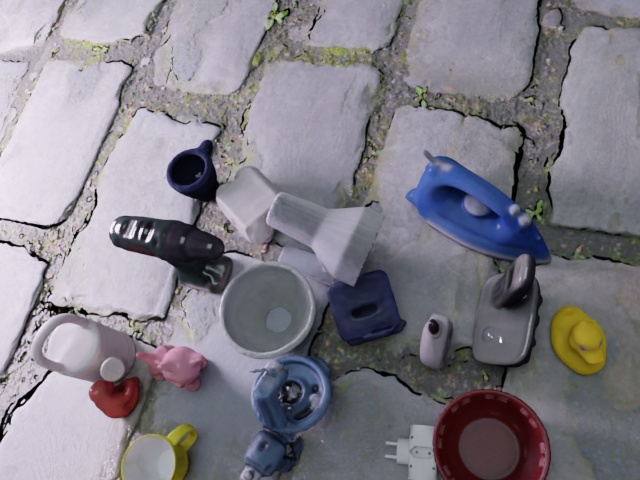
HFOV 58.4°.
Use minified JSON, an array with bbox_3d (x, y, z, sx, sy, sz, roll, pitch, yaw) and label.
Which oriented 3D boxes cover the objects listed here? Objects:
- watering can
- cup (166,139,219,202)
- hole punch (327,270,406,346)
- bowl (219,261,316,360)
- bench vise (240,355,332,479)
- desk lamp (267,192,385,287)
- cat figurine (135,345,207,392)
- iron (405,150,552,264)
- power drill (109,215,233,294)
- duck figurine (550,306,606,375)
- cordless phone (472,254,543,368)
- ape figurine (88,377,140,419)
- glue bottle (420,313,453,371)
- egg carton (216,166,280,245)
[{"bbox_3d":[-0.395,0.181,0.957,0.172,0.194,0.101,1,69,14],"label":"watering can"},{"bbox_3d":[-0.227,-0.126,1.095,0.091,0.095,0.118,21,75,20],"label":"cup"},{"bbox_3d":[0.075,0.111,0.929,0.108,0.091,0.101,-18,65,6],"label":"hole punch"},{"bbox_3d":[-0.081,0.125,0.970,0.167,0.075,0.167,-5,68,12],"label":"bowl"},{"bbox_3d":[-0.053,0.258,0.830,0.121,0.220,0.207,4,70,15],"label":"bench vise"},{"bbox_3d":[0.008,0.003,0.921,0.202,0.214,0.118,20,74,20],"label":"desk lamp"},{"bbox_3d":[-0.245,0.207,0.953,0.127,0.118,0.067,11,71,17],"label":"cat figurine"},{"bbox_3d":[0.264,-0.057,0.924,0.257,0.142,0.119,34,80,23],"label":"iron"},{"bbox_3d":[-0.231,0.022,0.974,0.229,0.209,0.076,12,72,18],"label":"power drill"},{"bbox_3d":[0.386,0.142,0.845,0.077,0.086,0.104,-19,65,6],"label":"duck figurine"},{"bbox_3d":[0.275,0.104,0.832,0.094,0.185,0.147,7,70,16],"label":"cordless phone"},{"bbox_3d":[-0.355,0.262,0.971,0.077,0.092,0.076,6,70,16],"label":"ape figurine"},{"bbox_3d":[0.172,0.142,0.848,0.037,0.173,0.078,16,73,19],"label":"glue bottle"},{"bbox_3d":[-0.122,-0.065,1.060,0.107,0.069,0.150,-43,65,-6],"label":"egg carton"}]
